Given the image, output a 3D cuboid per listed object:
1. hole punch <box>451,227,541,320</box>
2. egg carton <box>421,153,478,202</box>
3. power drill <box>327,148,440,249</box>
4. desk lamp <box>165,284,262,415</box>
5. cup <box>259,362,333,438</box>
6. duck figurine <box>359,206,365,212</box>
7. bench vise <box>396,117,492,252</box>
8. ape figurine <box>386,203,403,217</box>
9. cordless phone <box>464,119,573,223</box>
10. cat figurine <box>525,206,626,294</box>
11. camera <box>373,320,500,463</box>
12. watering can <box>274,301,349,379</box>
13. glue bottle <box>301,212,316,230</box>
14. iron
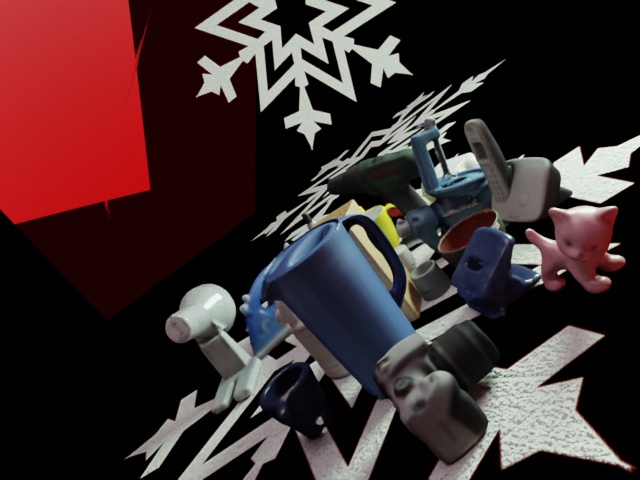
[{"bbox_3d":[0.234,0.044,0.804,0.101,0.091,0.108,-40,14,-4],"label":"hole punch"},{"bbox_3d":[0.296,-0.134,1.269,0.107,0.069,0.150,-45,15,-25],"label":"egg carton"},{"bbox_3d":[0.151,-0.085,1.188,0.229,0.208,0.076,-29,17,35],"label":"power drill"},{"bbox_3d":[-0.221,0.210,1.185,0.118,0.214,0.203,-35,14,13],"label":"desk lamp"},{"bbox_3d":[-0.026,0.244,0.822,0.091,0.095,0.117,-36,14,10],"label":"cup"},{"bbox_3d":[0.111,-0.045,1.425,0.105,0.086,0.077,-42,14,-15],"label":"duck figurine"},{"bbox_3d":[0.215,-0.097,1.037,0.208,0.220,0.121,-43,15,-19],"label":"bench vise"},{"bbox_3d":[0.183,-0.104,1.413,0.078,0.092,0.076,-44,15,-22],"label":"ape figurine"},{"bbox_3d":[0.309,-0.120,0.941,0.094,0.185,0.147,-41,14,-11],"label":"cordless phone"},{"bbox_3d":[0.307,0.002,0.697,0.067,0.118,0.127,-44,15,-21],"label":"cat figurine"},{"bbox_3d":[0.141,0.155,0.665,0.137,0.101,0.143,-39,14,-2],"label":"camera"},{"bbox_3d":[-0.011,0.128,0.947,0.172,0.194,0.101,-29,17,33],"label":"watering can"},{"bbox_3d":[0.012,0.005,1.332,0.078,0.173,0.037,-26,19,42],"label":"glue bottle"},{"bbox_3d":[-0.101,0.130,1.286,0.259,0.141,0.118,-48,16,-33],"label":"iron"}]
